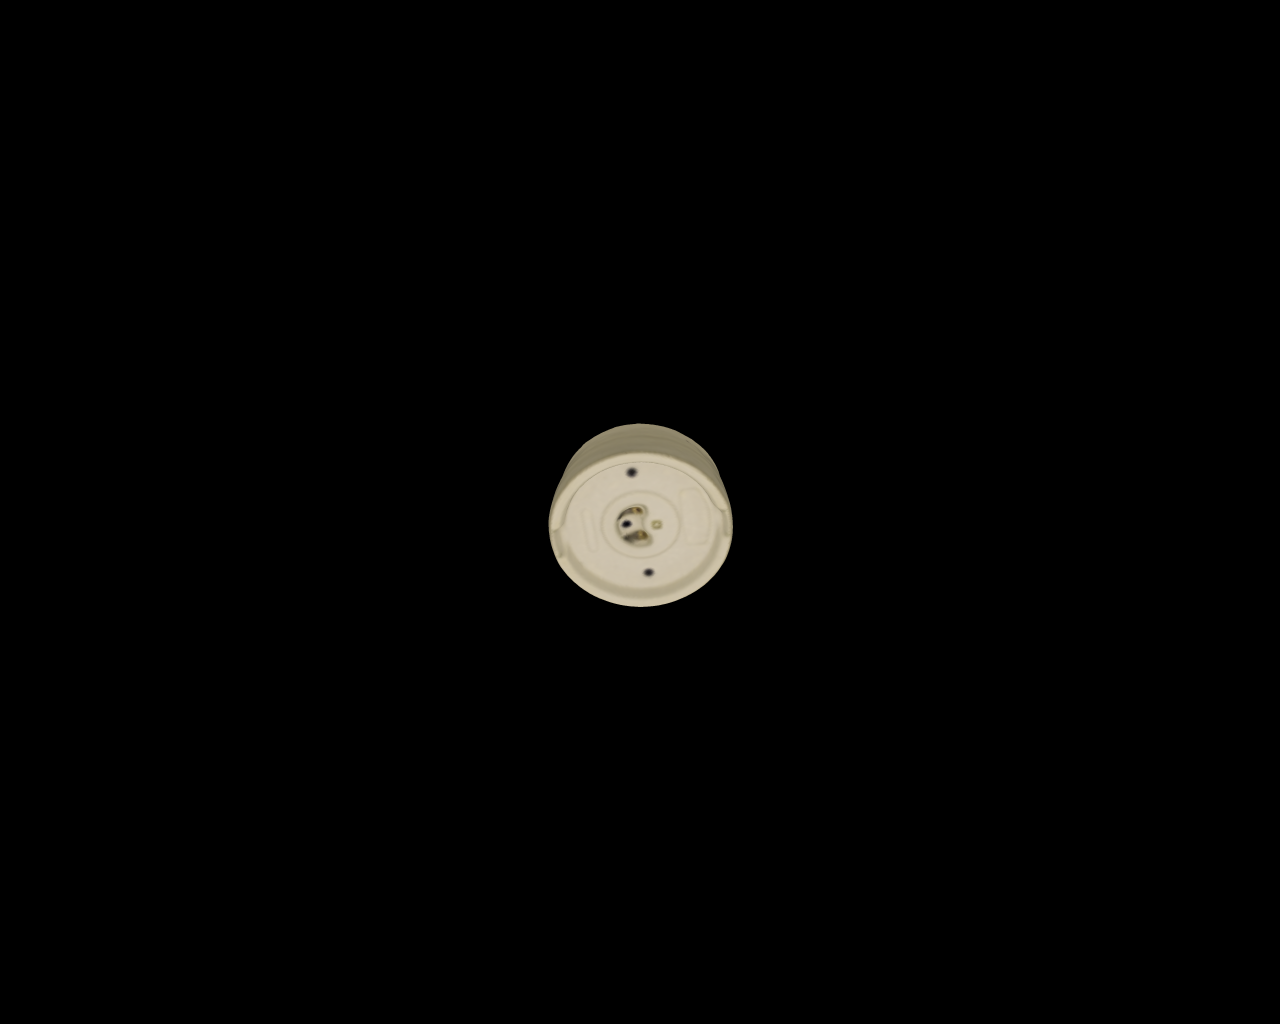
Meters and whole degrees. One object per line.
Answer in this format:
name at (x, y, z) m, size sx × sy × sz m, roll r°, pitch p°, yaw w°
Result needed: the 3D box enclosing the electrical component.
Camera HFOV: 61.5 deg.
electrical component at (0.001, -0.003, 0.650) m, size 0.108 × 0.108 × 0.060 m, roll 0°, pitch 31°, yaw 0°
